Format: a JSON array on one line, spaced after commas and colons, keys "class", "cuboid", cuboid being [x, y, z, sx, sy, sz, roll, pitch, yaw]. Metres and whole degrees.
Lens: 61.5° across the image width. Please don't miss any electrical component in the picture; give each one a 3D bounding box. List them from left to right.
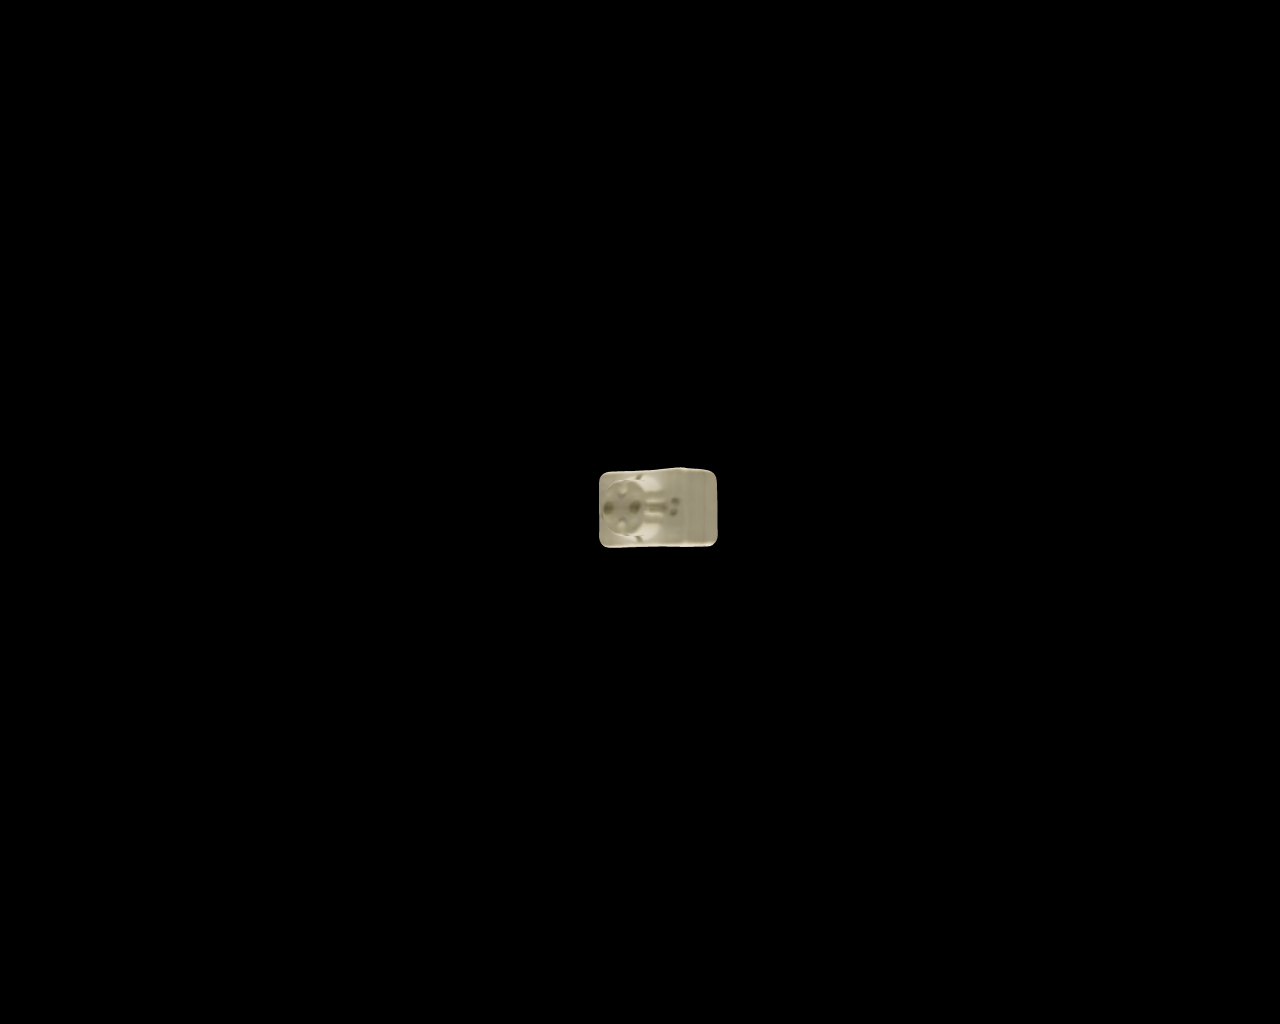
[{"class": "electrical component", "cuboid": [0.001, -0.003, 0.650, 0.066, 0.047, 0.077, -1, -2, 34]}]
